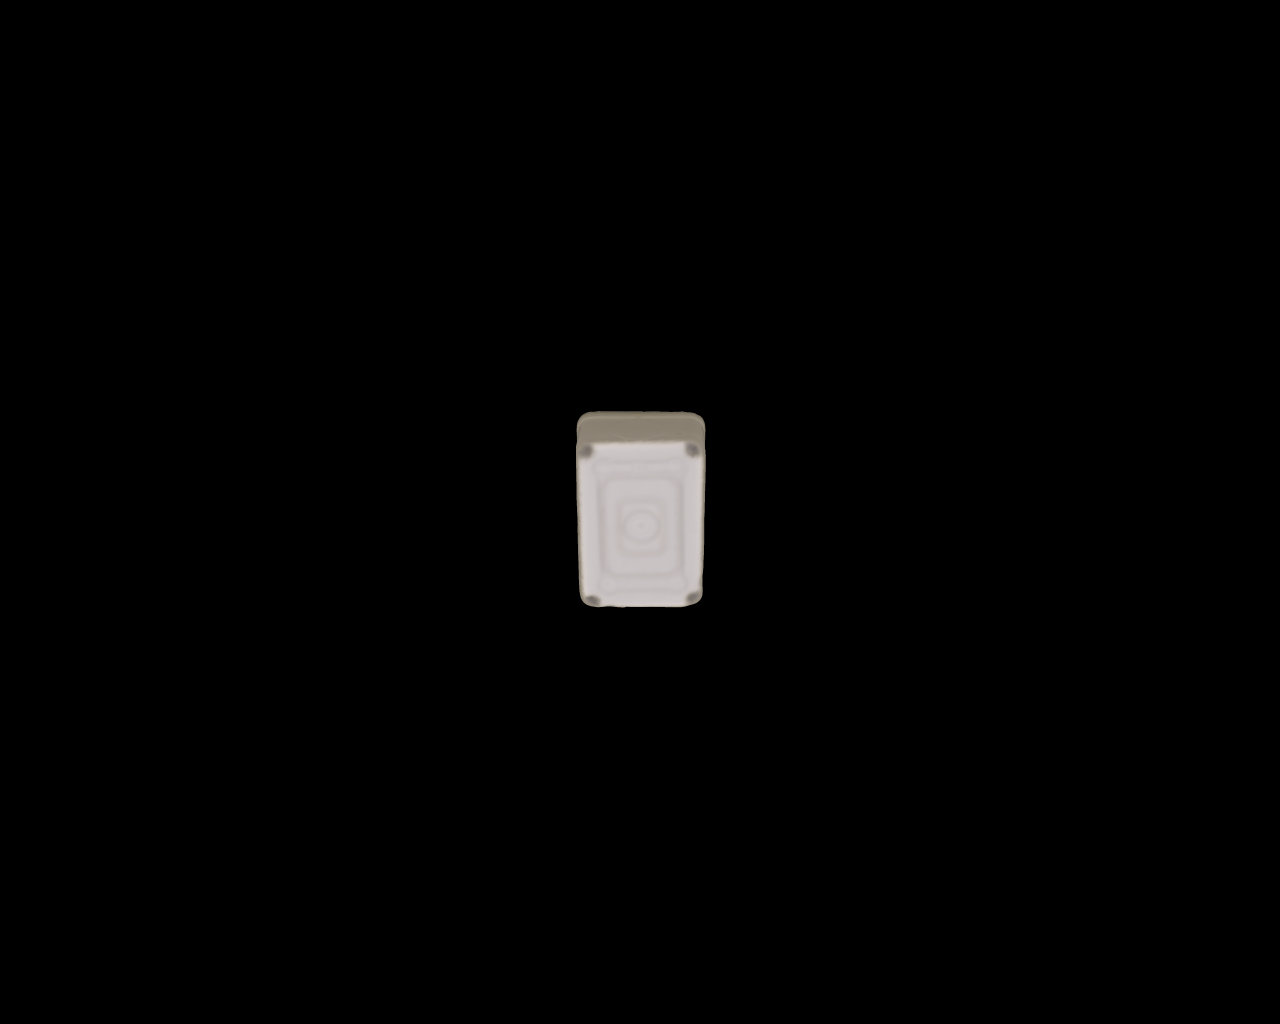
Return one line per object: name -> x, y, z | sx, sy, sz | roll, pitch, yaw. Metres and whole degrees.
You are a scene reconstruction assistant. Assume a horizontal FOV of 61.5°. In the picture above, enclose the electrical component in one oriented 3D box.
electrical component -> 0.001, -0.003, 0.650 | 0.078, 0.113, 0.057 | 0, 24, 0
